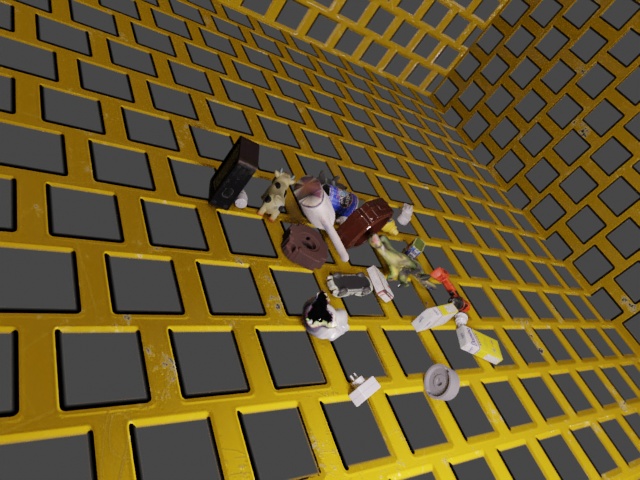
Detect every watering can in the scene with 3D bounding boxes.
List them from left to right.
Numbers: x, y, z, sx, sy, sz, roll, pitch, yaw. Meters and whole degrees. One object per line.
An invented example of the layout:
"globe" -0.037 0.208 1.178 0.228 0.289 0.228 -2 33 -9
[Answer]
"watering can" 0.006 -0.093 1.842 0.355 0.104 0.220 60 0 42

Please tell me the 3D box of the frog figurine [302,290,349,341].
"frog figurine" 0.017 0.236 1.534 0.139 0.123 0.157 48 -4 28

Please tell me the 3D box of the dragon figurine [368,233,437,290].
"dragon figurine" 0.309 0.068 1.998 0.406 0.121 0.248 27 30 -51
